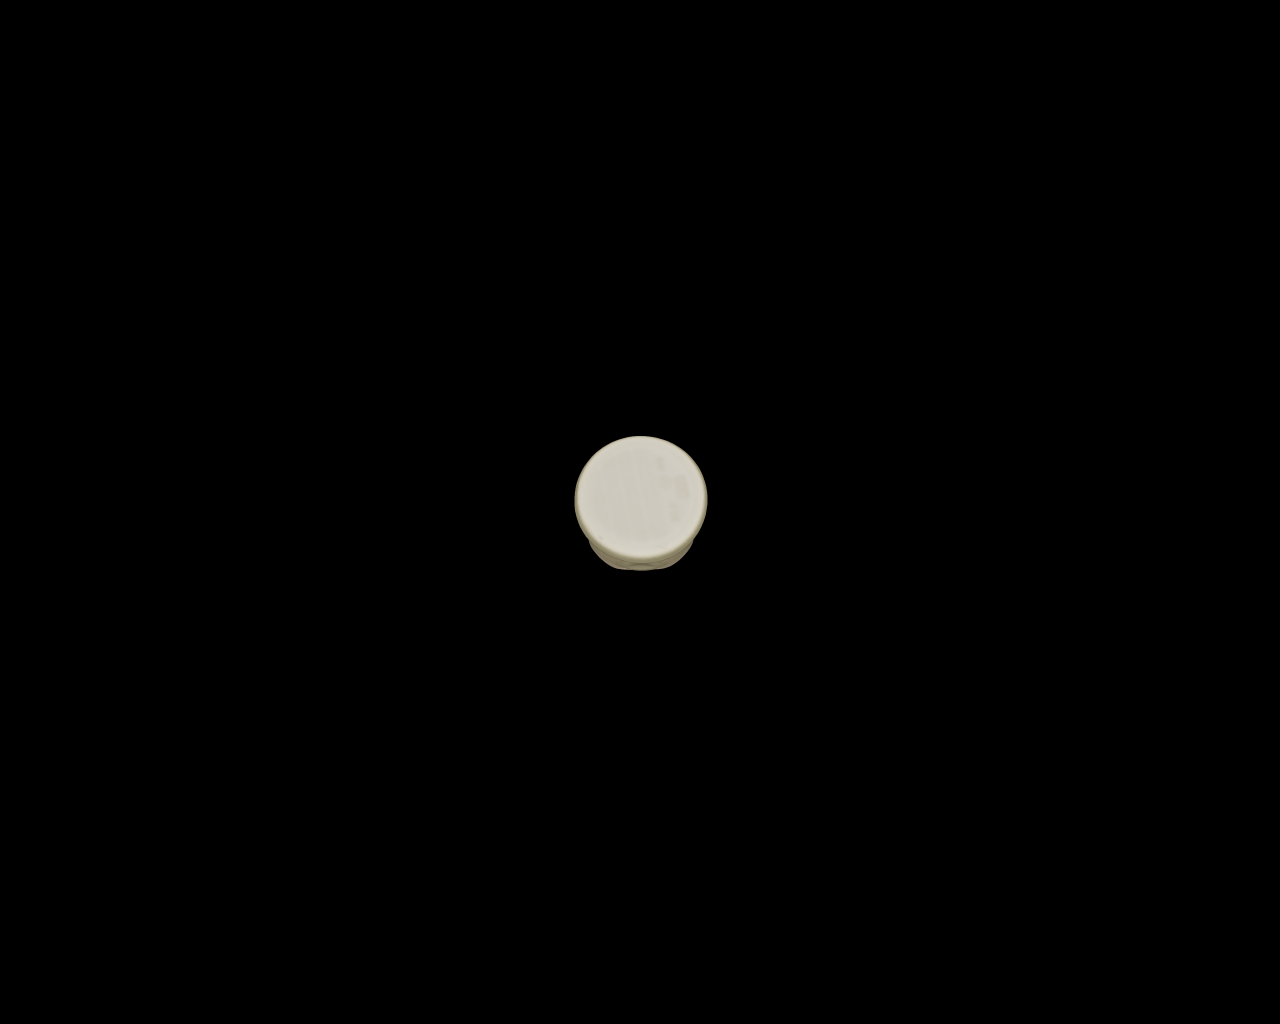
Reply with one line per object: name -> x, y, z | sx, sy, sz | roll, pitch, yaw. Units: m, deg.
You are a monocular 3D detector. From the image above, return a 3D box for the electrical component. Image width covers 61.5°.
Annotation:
electrical component -> 0.001, -0.003, 0.650 | 0.080, 0.080, 0.051 | 0, -17, 0
